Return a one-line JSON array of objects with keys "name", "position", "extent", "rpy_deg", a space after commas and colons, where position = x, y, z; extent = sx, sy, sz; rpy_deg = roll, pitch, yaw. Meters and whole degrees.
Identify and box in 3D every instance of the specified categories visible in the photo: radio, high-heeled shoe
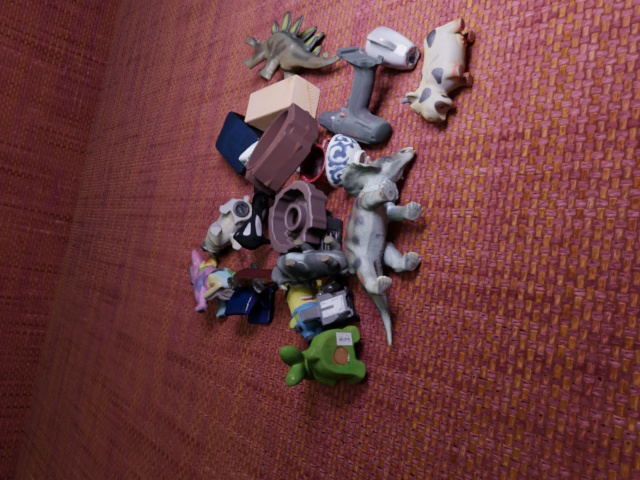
[{"name": "radio", "position": [-0.226, -0.283, 1.603], "extent": [0.230, 0.073, 0.131], "rpy_deg": [47, 115, 47]}, {"name": "high-heeled shoe", "position": [-0.188, -0.078, 1.439], "extent": [0.086, 0.145, 0.249], "rpy_deg": [-40, 53, 33]}]

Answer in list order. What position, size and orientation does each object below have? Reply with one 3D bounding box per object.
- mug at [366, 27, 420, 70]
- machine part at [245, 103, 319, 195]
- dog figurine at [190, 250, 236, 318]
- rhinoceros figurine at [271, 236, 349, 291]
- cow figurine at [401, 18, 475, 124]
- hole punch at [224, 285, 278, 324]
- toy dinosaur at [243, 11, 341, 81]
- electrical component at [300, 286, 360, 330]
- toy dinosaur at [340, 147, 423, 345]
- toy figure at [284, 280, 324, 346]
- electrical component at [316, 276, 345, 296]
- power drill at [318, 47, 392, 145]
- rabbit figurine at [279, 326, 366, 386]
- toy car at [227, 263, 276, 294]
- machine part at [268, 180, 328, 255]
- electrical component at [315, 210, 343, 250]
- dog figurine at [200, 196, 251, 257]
[{"name": "mug", "position": [0.160, -0.421, 1.179], "extent": [0.107, 0.109, 0.080], "rpy_deg": [34, 99, 35]}, {"name": "machine part", "position": [-0.097, -0.226, 1.323], "extent": [0.201, 0.087, 0.201], "rpy_deg": [-46, 22, 22]}, {"name": "dog figurine", "position": [-0.310, 0.104, 1.558], "extent": [0.191, 0.108, 0.219], "rpy_deg": [-48, 44, 30]}, {"name": "rhinoceros figurine", "position": [-0.026, 0.056, 1.184], "extent": [0.190, 0.112, 0.073], "rpy_deg": [-13, 47, 26]}, {"name": "cow figurine", "position": [0.235, -0.328, 1.075], "extent": [0.127, 0.085, 0.195], "rpy_deg": [-1, 81, 43]}, {"name": "hole punch", "position": [-0.183, 0.157, 1.410], "extent": [0.142, 0.092, 0.115], "rpy_deg": [-14, 65, 50]}, {"name": "toy dinosaur", "position": [-0.084, -0.519, 1.489], "extent": [0.472, 0.105, 0.198], "rpy_deg": [41, 106, 42]}, {"name": "electrical component", "position": [0.020, 0.157, 1.169], "extent": [0.119, 0.047, 0.075], "rpy_deg": [-25, 59, 13]}, {"name": "toy dinosaur", "position": [0.107, -0.005, 1.108], "extent": [0.192, 0.131, 0.404], "rpy_deg": [12, 93, 62]}, {"name": "toy figure", "position": [-0.035, 0.158, 1.243], "extent": [0.089, 0.082, 0.180], "rpy_deg": [-42, 53, 33]}, {"name": "electrical component", "position": [0.031, 0.095, 1.201], "extent": [0.094, 0.021, 0.063], "rpy_deg": [-38, 11, 28]}, {"name": "power drill", "position": [0.070, -0.324, 1.220], "extent": [0.232, 0.086, 0.207], "rpy_deg": [37, 131, 41]}, {"name": "rabbit figurine", "position": [-0.005, 0.265, 1.141], "extent": [0.170, 0.159, 0.121], "rpy_deg": [-42, 59, 53]}, {"name": "toy car", "position": [-0.155, 0.098, 1.336], "extent": [0.202, 0.089, 0.053], "rpy_deg": [-1, 113, 53]}, {"name": "machine part", "position": [-0.053, -0.049, 1.256], "extent": [0.179, 0.056, 0.179], "rpy_deg": [-17, 67, 46]}, {"name": "electrical component", "position": [-0.003, -0.004, 1.271], "extent": [0.115, 0.058, 0.134], "rpy_deg": [-13, 69, 44]}, {"name": "dog figurine", "position": [-0.272, -0.040, 1.574], "extent": [0.172, 0.121, 0.191], "rpy_deg": [-51, 15, -22]}]
